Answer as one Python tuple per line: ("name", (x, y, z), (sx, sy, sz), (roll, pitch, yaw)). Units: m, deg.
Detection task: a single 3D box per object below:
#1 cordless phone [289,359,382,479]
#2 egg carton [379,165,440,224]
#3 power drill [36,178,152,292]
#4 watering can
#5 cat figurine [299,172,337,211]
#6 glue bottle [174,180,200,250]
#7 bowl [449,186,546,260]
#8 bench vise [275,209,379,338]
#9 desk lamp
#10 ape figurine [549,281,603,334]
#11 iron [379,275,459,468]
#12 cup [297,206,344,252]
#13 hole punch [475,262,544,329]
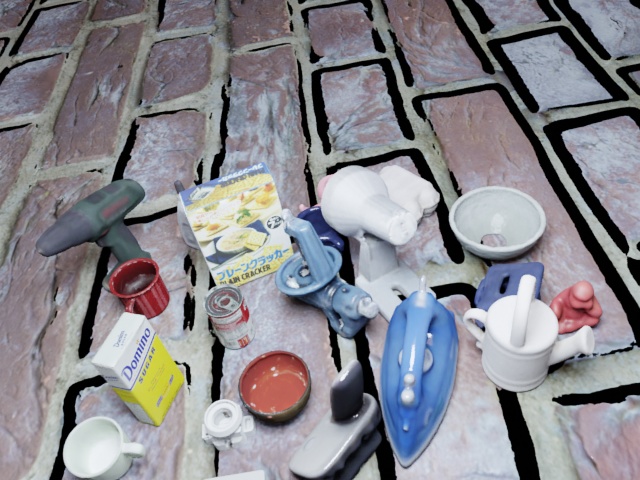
("cordless phone", (0.016, 0.247, 0.777), (0.093, 0.185, 0.148), (24, 55, 29))
("egg carton", (0.158, -0.087, 1.149), (0.107, 0.069, 0.149), (-38, 52, -24))
("power drill", (-0.399, 0.003, 1.072), (0.075, 0.209, 0.230), (14, 51, 23))
("watering can", (0.299, 0.129, 0.829), (0.172, 0.194, 0.101), (-3, 46, 8))
("cat figurine", (0.010, -0.079, 1.135), (0.128, 0.118, 0.067), (-33, 49, -20))
("glue bottle", (-0.250, -0.049, 1.118), (0.078, 0.173, 0.037), (18, 53, 26))
("bowl", (0.322, -0.019, 1.049), (0.167, 0.075, 0.167), (-5, 46, 6))
("bench vise", (0.011, 0.046, 0.945), (0.206, 0.220, 0.121), (13, 51, 22))
("desk lamp", (0.103, -0.001, 0.976), (0.118, 0.214, 0.202), (-30, 49, -17))
("ape figurine", (0.408, 0.100, 0.908), (0.077, 0.092, 0.076), (19, 53, 26))
("iron", (0.141, 0.184, 0.844), (0.118, 0.142, 0.258), (4, 48, 14))
("cup", (0.010, 0.004, 1.073), (0.092, 0.095, 0.117), (-34, 50, -20))
("hole punch", (0.309, 0.088, 0.938), (0.100, 0.091, 0.109), (13, 51, 22))
